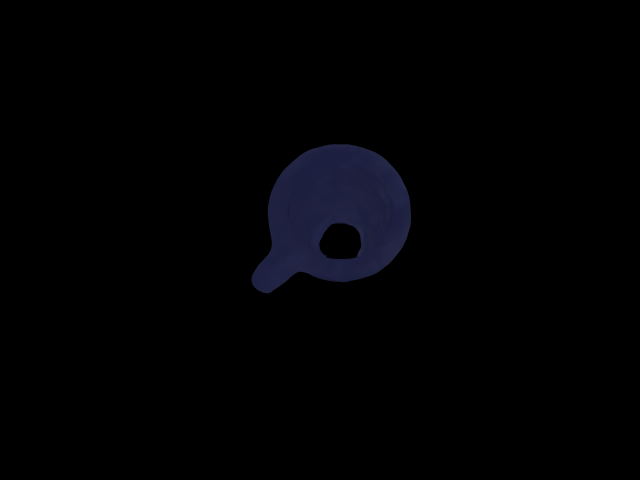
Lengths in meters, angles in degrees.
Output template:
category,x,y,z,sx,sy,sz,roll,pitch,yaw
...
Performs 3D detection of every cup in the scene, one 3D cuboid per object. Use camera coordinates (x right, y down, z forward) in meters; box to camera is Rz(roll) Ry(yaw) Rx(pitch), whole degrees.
category,x,y,z,sx,sy,sz,roll,pitch,yaw
cup,0.004,0.001,0.400,0.118,0.095,0.091,-43,78,-11
